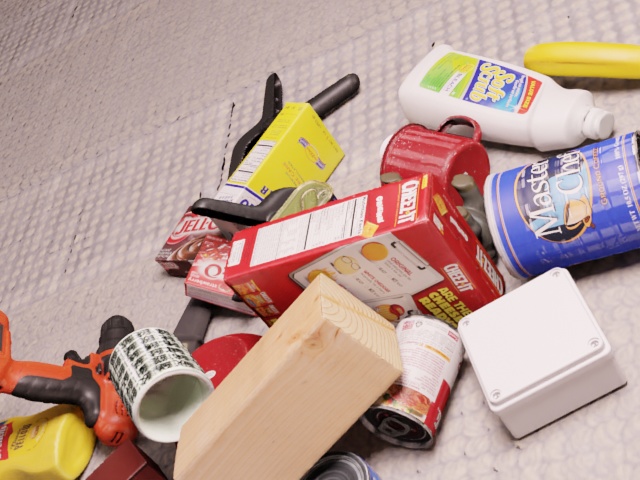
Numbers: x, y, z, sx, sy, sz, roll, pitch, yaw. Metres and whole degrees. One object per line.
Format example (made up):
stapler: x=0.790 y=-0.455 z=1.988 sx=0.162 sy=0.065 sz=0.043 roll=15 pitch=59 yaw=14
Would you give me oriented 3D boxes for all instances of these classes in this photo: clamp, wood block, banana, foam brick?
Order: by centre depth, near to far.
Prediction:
wood block: x=-0.031 y=0.143 z=0.947 sx=0.206 sy=0.090 sz=0.090 roll=-49 pitch=16 yaw=17
foam brick: x=-0.196 y=0.250 z=1.069 sx=0.078 sy=0.051 sz=0.053 roll=-44 pitch=36 yaw=-8
banana: x=0.287 y=-0.189 z=1.117 sx=0.198 sy=0.037 sz=0.069 roll=11 pitch=14 yaw=44
clamp: x=-0.059 y=-0.020 z=1.183 sx=0.171 sy=0.120 sz=0.039 roll=-34 pitch=8 yaw=-34
clamp: x=-0.060 y=-0.145 z=1.388 sx=0.165 sy=0.036 sz=0.210 roll=17 pitch=63 yaw=49

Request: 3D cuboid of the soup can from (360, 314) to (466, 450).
soup can: x=0.084 y=0.125 z=0.952 sx=0.069 sy=0.068 sz=0.102 roll=-2 pitch=49 yaw=39

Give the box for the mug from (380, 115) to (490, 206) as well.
mug: x=0.129 y=-0.080 z=1.115 sx=0.082 sy=0.093 sz=0.117 roll=17 pitch=67 yaw=43

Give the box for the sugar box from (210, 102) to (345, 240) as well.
sugar box: x=-0.050 y=-0.068 z=1.250 sx=0.048 sy=0.093 sz=0.176 roll=8 pitch=57 yaw=45

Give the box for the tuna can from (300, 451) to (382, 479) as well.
tuna can: x=0.014 y=0.228 z=0.931 sx=0.086 sy=0.033 sz=0.086 roll=-23 pitch=39 yaw=20

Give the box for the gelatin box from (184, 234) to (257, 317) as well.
gelatin box: x=-0.098 y=0.039 z=1.194 sx=0.089 sy=0.030 sz=0.073 roll=15 pitch=53 yaw=7

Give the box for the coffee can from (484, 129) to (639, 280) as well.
coffee can: x=0.233 y=-0.030 z=0.963 sx=0.140 sy=0.102 sz=0.102 roll=-17 pitch=41 yaw=26

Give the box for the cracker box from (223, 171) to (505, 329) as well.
cracker box: x=0.043 y=0.035 z=1.002 sx=0.214 sy=0.164 sz=0.072 roll=-17 pitch=43 yaw=27

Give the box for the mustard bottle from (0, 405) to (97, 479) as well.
mustard bottle: x=-0.343 y=0.241 z=1.197 sx=0.192 sy=0.058 sz=0.096 roll=-18 pitch=39 yaw=26

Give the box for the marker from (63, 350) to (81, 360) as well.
marker: x=-0.275 y=0.160 z=1.258 sx=0.020 sy=0.020 sz=0.121 roll=-46 pitch=37 yaw=-10

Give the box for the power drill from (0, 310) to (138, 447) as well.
power drill: x=-0.284 y=0.131 z=1.166 sx=0.057 sy=0.187 sz=0.184 roll=-58 pitch=27 yaw=29

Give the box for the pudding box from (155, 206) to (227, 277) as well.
pudding box: x=-0.135 y=0.000 z=1.294 sx=0.114 sy=0.039 sz=0.090 roll=1 pitch=52 yaw=41

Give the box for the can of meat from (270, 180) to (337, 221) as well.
can of meat: x=-0.008 y=0.001 z=1.147 sx=0.058 sy=0.084 sz=0.102 roll=16 pitch=62 yaw=48

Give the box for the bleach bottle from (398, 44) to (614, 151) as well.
bleach bottle: x=0.206 y=-0.149 z=1.149 sx=0.251 sy=0.068 sz=0.102 roll=20 pitch=58 yaw=45

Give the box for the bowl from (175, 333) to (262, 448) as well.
bowl: x=-0.097 y=0.150 z=1.089 sx=0.162 sy=0.055 sz=0.162 roll=-23 pitch=39 yaw=20
